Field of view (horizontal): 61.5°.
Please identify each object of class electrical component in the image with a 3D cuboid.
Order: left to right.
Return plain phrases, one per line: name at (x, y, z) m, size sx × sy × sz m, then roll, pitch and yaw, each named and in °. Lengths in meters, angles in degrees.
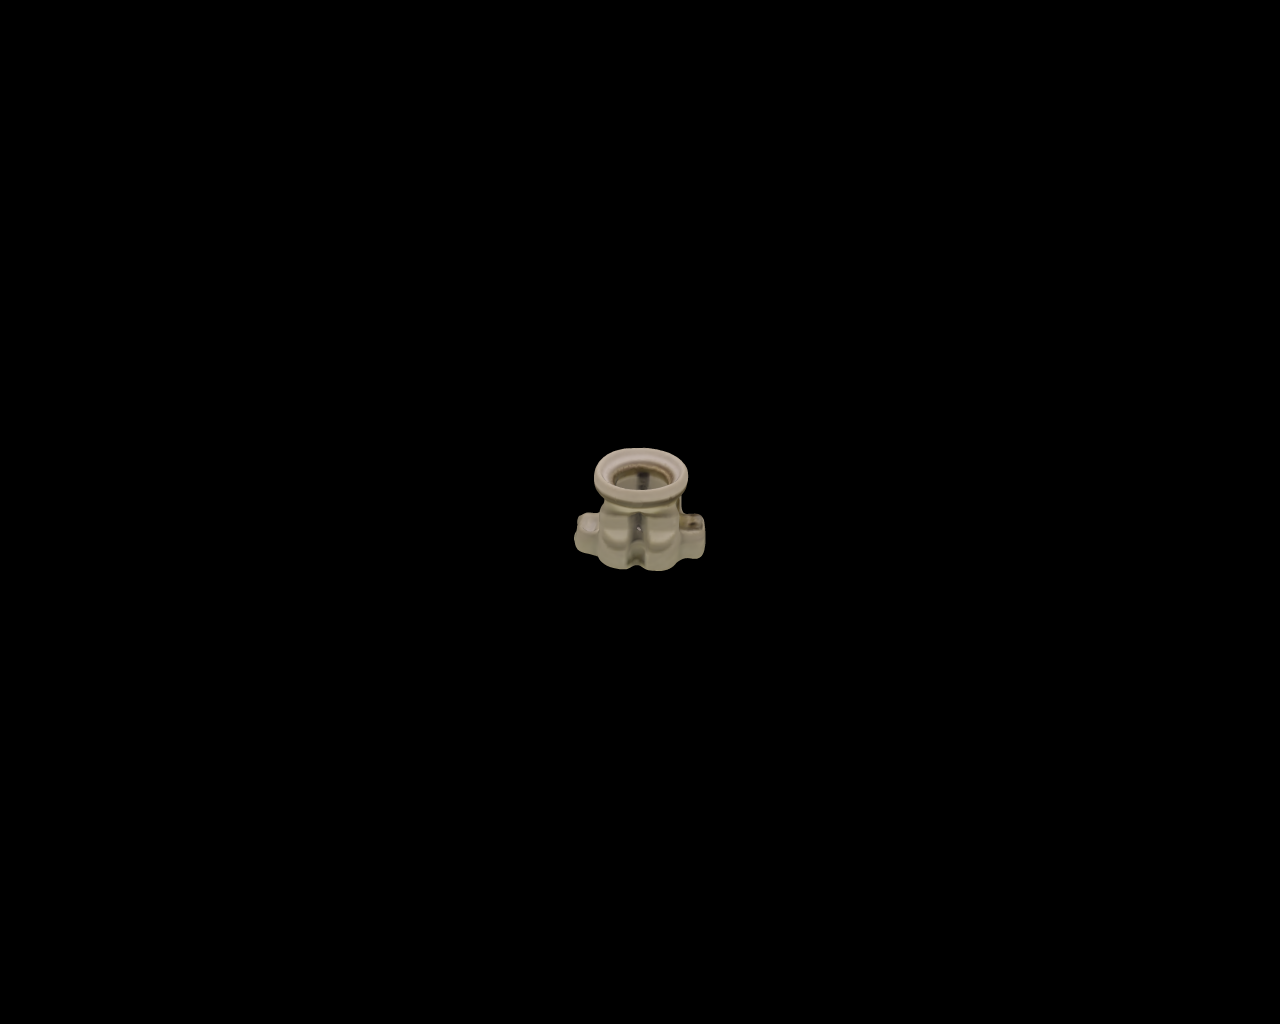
electrical component at (0.001, -0.003, 0.650) m, size 0.078 × 0.056 × 0.058 m, roll 3°, pitch 32°, yaw 5°
